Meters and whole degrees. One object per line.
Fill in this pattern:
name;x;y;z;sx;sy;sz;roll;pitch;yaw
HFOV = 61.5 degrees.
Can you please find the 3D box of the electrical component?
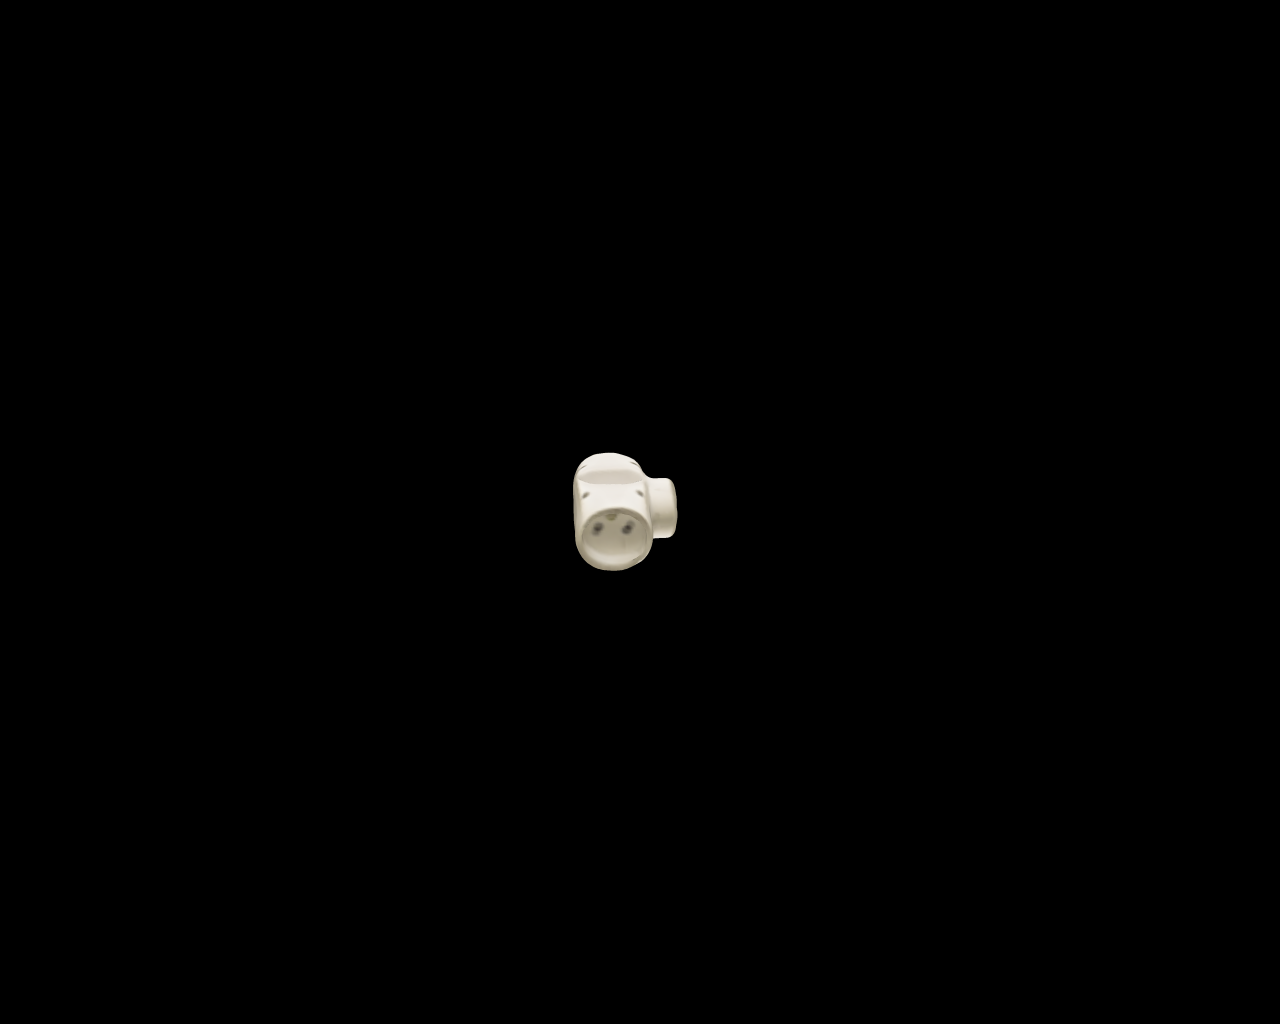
electrical component;0.001;-0.003;0.650;0.079;0.043;0.077;-2;27;-3
